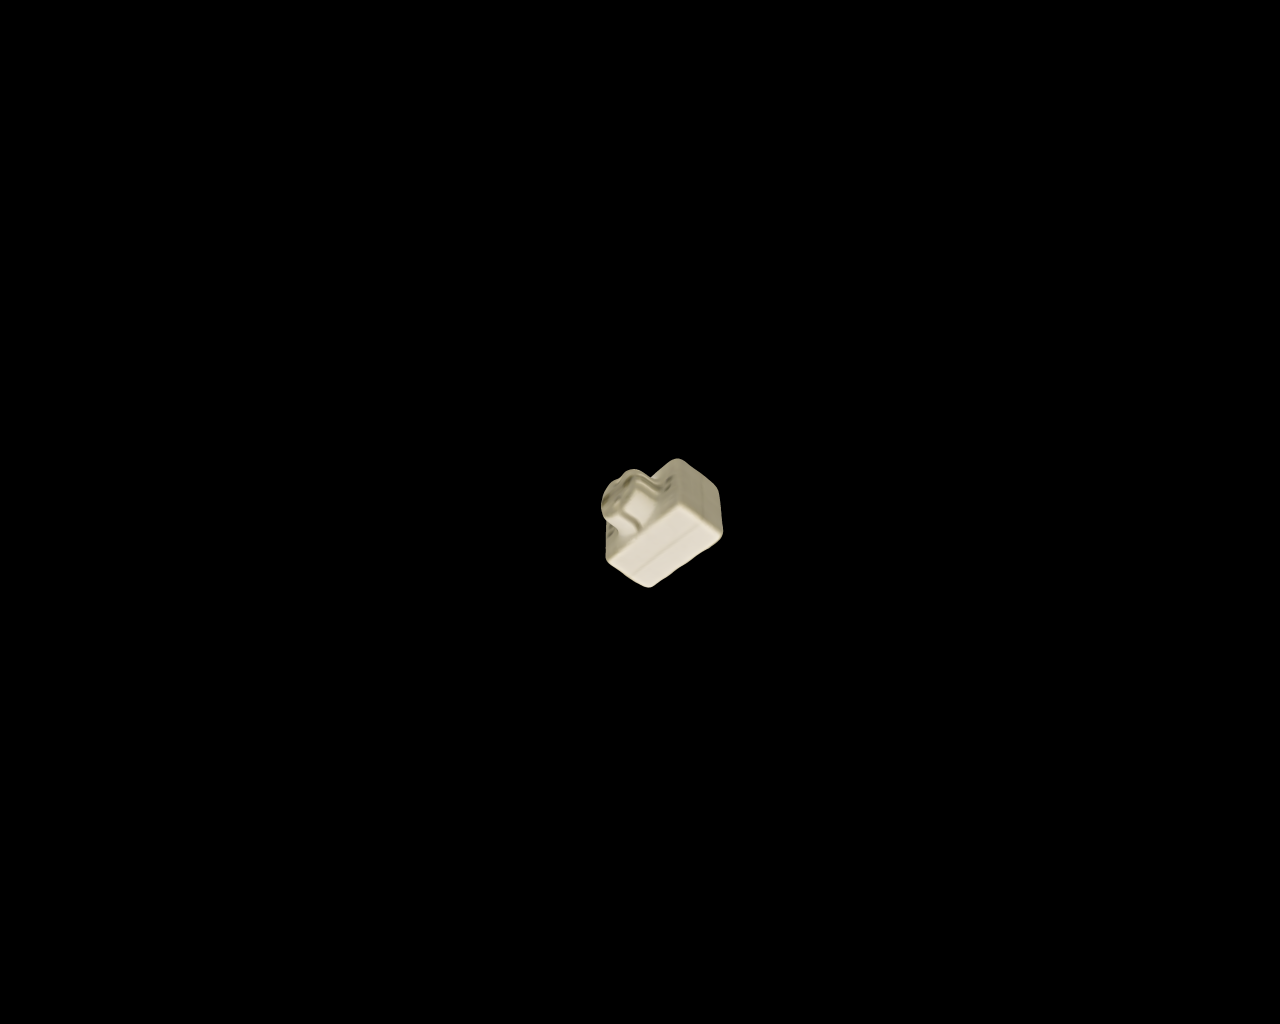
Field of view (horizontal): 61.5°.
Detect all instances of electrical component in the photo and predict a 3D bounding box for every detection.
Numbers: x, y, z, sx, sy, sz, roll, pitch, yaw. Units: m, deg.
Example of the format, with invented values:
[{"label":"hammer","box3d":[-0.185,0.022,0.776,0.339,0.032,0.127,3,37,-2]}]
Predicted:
[{"label":"electrical component","box3d":[0.001,-0.003,0.650,0.076,0.047,0.065,36,-58,-27]}]
